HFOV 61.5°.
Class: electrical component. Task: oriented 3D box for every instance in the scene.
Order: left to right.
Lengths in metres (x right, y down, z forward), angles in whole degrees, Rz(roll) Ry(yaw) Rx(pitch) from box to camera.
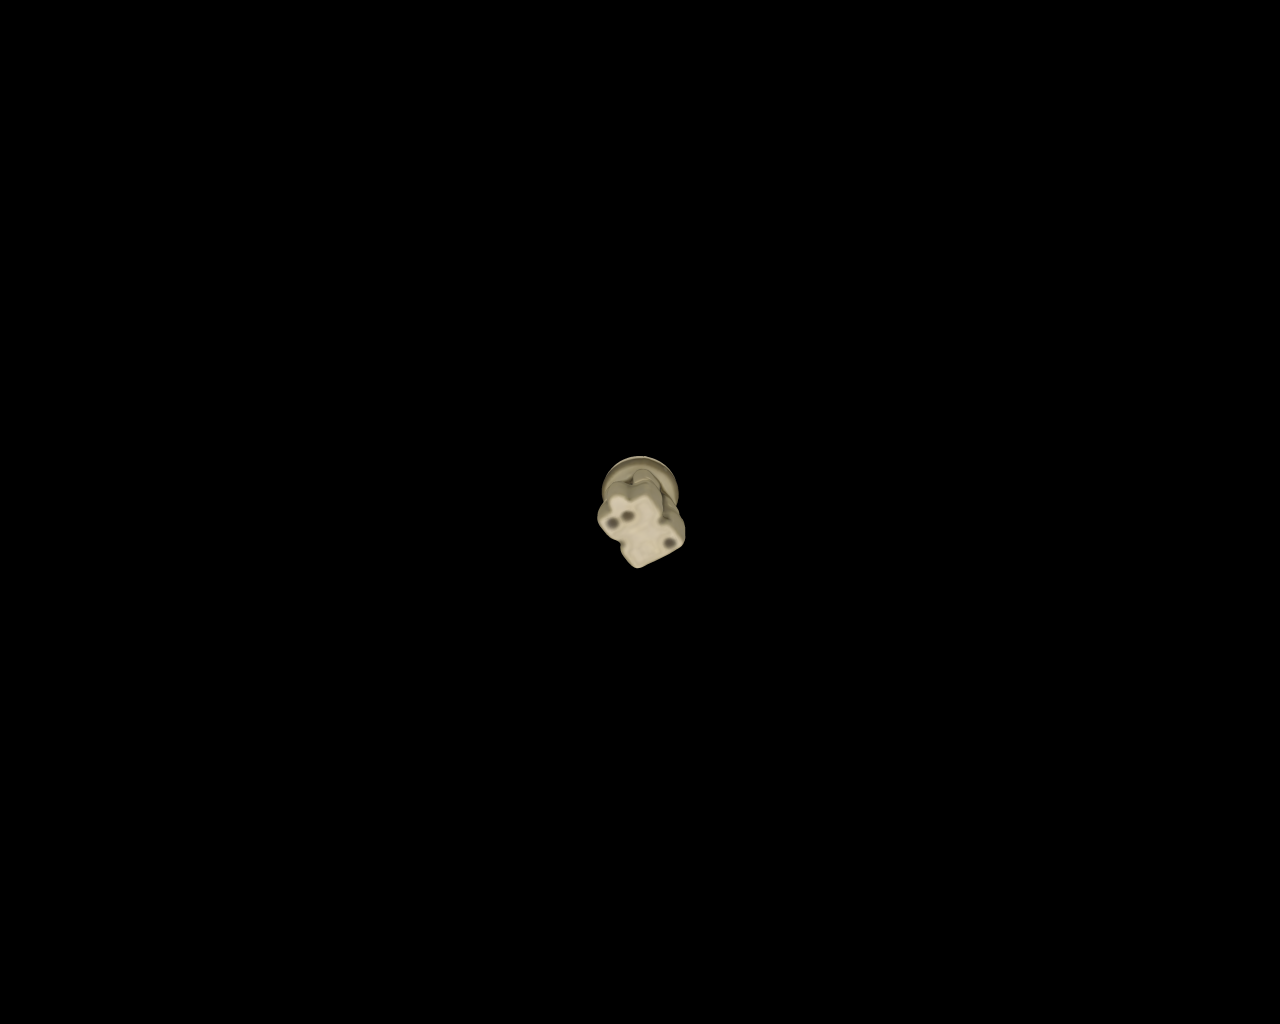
[{"bbox_3d":[0.001,-0.003,0.650,0.048,0.066,0.055,-28,28,16],"label":"electrical component"}]
